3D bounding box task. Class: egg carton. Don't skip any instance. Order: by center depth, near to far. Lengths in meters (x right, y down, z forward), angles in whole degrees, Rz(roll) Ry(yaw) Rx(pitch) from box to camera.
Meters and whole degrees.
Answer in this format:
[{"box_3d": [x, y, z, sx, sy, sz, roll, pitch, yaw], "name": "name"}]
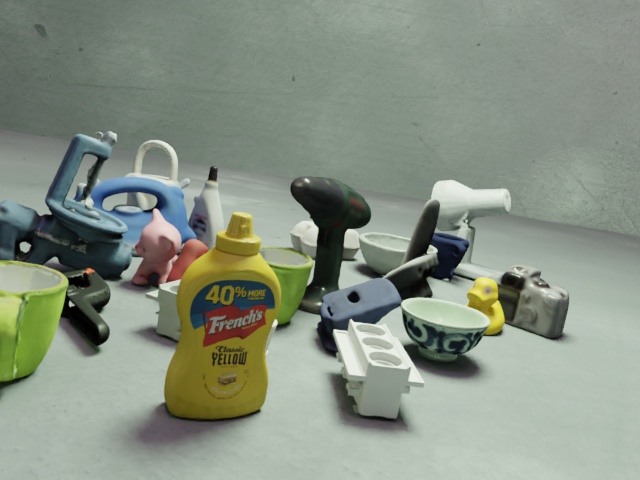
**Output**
[{"box_3d": [0.013, 0.001, 1.276, 0.151, 0.069, 0.107, 2, 13, -34], "name": "egg carton"}]

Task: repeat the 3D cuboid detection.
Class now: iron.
[{"box_3d": [-0.354, -0.052, 1.032, 0.259, 0.141, 0.118, 3, 13, -33], "name": "iron"}]

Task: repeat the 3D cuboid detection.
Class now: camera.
[{"box_3d": [0.385, 0.099, 1.033, 0.142, 0.101, 0.137, 19, 15, 40], "name": "camera"}]

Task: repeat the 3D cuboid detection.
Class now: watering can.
[{"box_3d": [-0.345, -0.108, 1.181, 0.101, 0.194, 0.172, 8, 11, -11], "name": "watering can"}]

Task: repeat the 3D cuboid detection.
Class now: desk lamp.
[{"box_3d": [0.352, -0.026, 1.338, 0.202, 0.213, 0.118, 17, 13, 32], "name": "desk lamp"}]

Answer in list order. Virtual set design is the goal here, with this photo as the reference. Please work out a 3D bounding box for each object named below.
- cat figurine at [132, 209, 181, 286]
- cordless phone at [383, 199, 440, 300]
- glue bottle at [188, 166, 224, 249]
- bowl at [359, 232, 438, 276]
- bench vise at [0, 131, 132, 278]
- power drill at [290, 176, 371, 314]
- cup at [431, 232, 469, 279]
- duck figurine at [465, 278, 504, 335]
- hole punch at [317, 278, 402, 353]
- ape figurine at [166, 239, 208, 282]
[{"box_3d": [-0.246, 0.009, 0.883, 0.067, 0.118, 0.127, 8, 11, -9], "name": "cat figurine"}, {"box_3d": [0.171, 0.015, 1.047, 0.094, 0.185, 0.148, 14, 12, 20], "name": "cordless phone"}, {"box_3d": [-0.213, -0.055, 1.088, 0.078, 0.173, 0.037, 16, 13, 27], "name": "glue bottle"}, {"box_3d": [0.157, 0.039, 1.203, 0.167, 0.075, 0.167, 10, 11, -2], "name": "bowl"}, {"box_3d": [-0.370, -0.054, 0.822, 0.208, 0.220, 0.121, 1, 15, -40], "name": "bench vise"}, {"box_3d": [0.008, 0.003, 0.903, 0.075, 0.208, 0.230, 15, 12, 25], "name": "power drill"}, {"box_3d": [0.278, 0.041, 1.245, 0.092, 0.095, 0.117, 6, 12, -17], "name": "cup"}, {"box_3d": [0.271, 0.104, 0.948, 0.105, 0.086, 0.077, -2, 16, -46], "name": "duck figurine"}, {"box_3d": [0.050, 0.097, 0.773, 0.101, 0.091, 0.108, 8, 11, -11], "name": "hole punch"}, {"box_3d": [-0.183, 0.044, 0.828, 0.076, 0.092, 0.077, 3, 13, -32], "name": "ape figurine"}]
